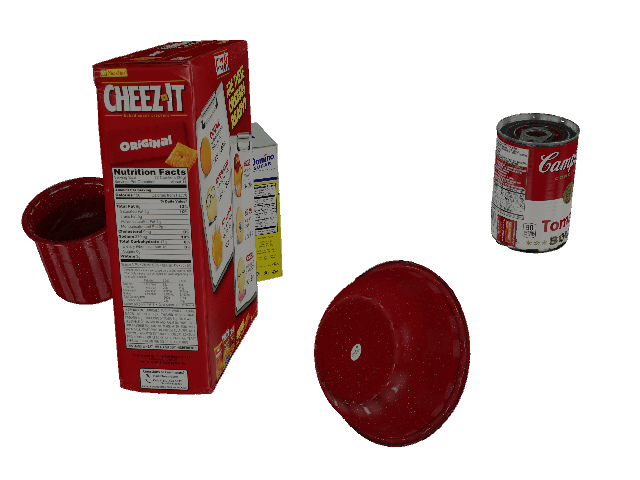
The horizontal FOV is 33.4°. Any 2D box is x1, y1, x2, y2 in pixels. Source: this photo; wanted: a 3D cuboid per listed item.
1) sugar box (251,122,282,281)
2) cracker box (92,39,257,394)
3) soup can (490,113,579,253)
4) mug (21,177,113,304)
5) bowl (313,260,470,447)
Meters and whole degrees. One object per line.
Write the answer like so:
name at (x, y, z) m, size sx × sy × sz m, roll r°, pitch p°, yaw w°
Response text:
sugar box at (-0.081, -0.047, 1.317) m, size 0.048 × 0.176 × 0.093 m, roll -11°, pitch 25°, yaw -15°
cracker box at (-0.093, -0.023, 0.732) m, size 0.072 × 0.214 × 0.164 m, roll 0°, pitch 15°, yaw 8°
soup can at (0.181, -0.049, 0.906) m, size 0.068 × 0.102 × 0.068 m, roll -1°, pitch 27°, yaw 0°
mug at (-0.212, -0.005, 0.964) m, size 0.093 × 0.081 × 0.117 m, roll -9°, pitch 41°, yaw -1°
bowl at (0.046, 0.095, 0.909) m, size 0.162 × 0.162 × 0.055 m, roll 0°, pitch -7°, yaw 43°
